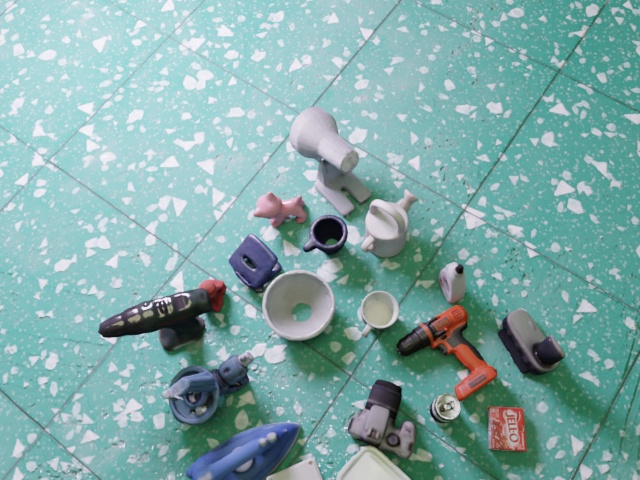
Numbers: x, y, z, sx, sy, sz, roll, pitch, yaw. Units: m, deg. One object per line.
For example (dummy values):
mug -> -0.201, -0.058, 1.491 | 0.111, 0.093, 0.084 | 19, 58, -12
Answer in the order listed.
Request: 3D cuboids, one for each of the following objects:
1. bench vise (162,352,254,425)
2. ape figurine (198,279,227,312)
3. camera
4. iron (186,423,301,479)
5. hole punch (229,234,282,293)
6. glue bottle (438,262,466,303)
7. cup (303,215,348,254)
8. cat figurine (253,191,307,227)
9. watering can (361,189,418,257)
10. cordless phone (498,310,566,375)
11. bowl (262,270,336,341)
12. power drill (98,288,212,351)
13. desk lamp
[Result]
bench vise -> -0.247, 0.295, 1.209 | 0.121, 0.220, 0.207 | 34, 74, 15
ape figurine -> -0.258, 0.122, 1.346 | 0.078, 0.092, 0.076 | -39, 71, -11
camera -> 0.143, 0.375, 1.217 | 0.143, 0.101, 0.137 | 18, 71, 10
iron -> -0.156, 0.450, 1.185 | 0.258, 0.141, 0.118 | -32, 70, -9
hole punch -> -0.157, 0.056, 1.366 | 0.101, 0.091, 0.108 | -43, 72, -13
glue bottle -> 0.301, 0.085, 1.282 | 0.037, 0.173, 0.078 | -22, 69, -5
cup -> 0.013, 0.005, 1.374 | 0.118, 0.095, 0.091 | -34, 70, -9
cat figurine -> -0.100, -0.083, 1.403 | 0.128, 0.118, 0.067 | -13, 68, -1
watering can -> 0.158, -0.044, 1.331 | 0.100, 0.194, 0.173 | 18, 71, 11
cordless phone -> 0.461, 0.207, 1.218 | 0.094, 0.185, 0.147 | -30, 70, -8
bowl -> -0.047, 0.158, 1.328 | 0.167, 0.075, 0.167 | -1, 69, 3
power drill -> -0.341, 0.182, 1.265 | 0.229, 0.208, 0.075 | -22, 69, -5
desk lamp -> 0.030, -0.195, 1.387 | 0.118, 0.214, 0.203 | -39, 71, -11
